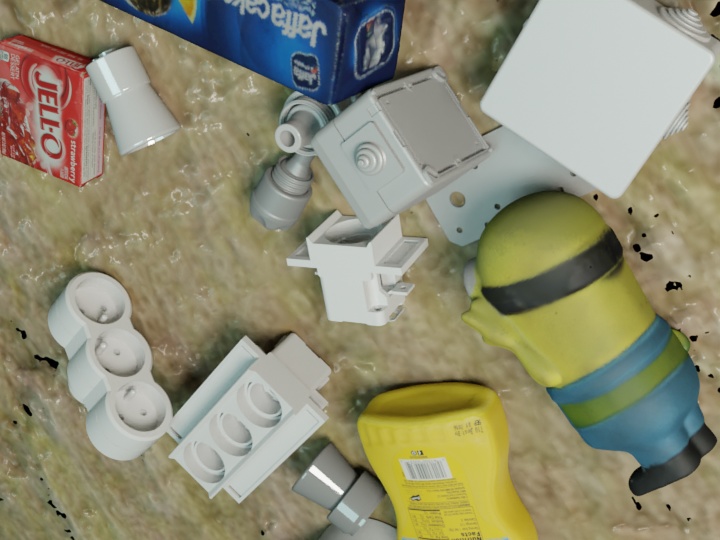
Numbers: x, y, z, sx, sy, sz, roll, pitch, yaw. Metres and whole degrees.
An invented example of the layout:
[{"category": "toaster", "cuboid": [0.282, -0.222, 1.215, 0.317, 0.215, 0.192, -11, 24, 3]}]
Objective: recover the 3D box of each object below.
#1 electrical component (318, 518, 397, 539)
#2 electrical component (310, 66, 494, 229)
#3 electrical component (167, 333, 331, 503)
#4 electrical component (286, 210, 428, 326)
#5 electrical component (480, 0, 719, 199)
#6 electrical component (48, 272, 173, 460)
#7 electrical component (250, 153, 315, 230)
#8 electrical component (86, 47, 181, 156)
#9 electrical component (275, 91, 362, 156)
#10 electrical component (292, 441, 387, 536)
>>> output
[{"category": "electrical component", "cuboid": [0.001, 0.240, 0.811, 0.099, 0.064, 0.099, 25, 135, 28]}, {"category": "electrical component", "cuboid": [0.019, -0.066, 0.603, 0.061, 0.096, 0.061, -34, 88, 37]}, {"category": "electrical component", "cuboid": [-0.077, 0.102, 0.768, 0.079, 0.063, 0.121, 44, 127, 2]}, {"category": "electrical component", "cuboid": [0.000, 0.000, 0.685, 0.081, 0.042, 0.063, 6, 119, 27]}, {"category": "electrical component", "cuboid": [0.125, -0.100, 0.554, 0.100, 0.048, 0.099, 36, 121, 11]}, {"category": "electrical component", "cuboid": [-0.194, 0.078, 0.805, 0.074, 0.052, 0.138, -42, 66, 42]}, {"category": "electrical component", "cuboid": [-0.045, -0.056, 0.686, 0.035, 0.035, 0.061, 38, 125, 6]}, {"category": "electrical component", "cuboid": [-0.153, -0.114, 0.711, 0.044, 0.044, 0.065, -20, 99, 35]}, {"category": "electrical component", "cuboid": [-0.028, -0.088, 0.642, 0.048, 0.062, 0.048, 13, 120, 23]}, {"category": "electrical component", "cuboid": [-0.015, 0.158, 0.774, 0.055, 0.045, 0.045, 39, 127, 5]}]
